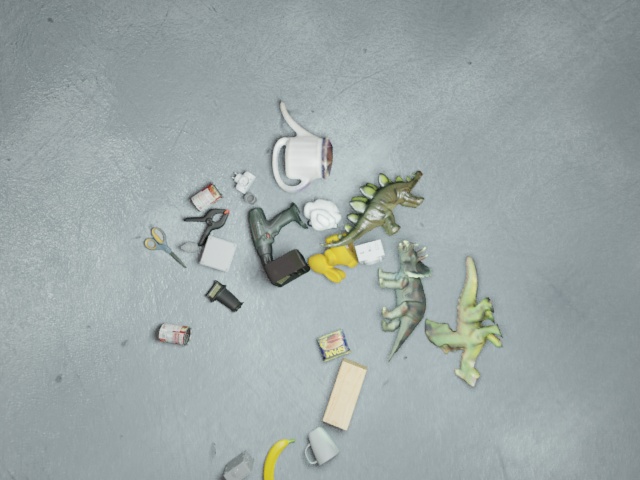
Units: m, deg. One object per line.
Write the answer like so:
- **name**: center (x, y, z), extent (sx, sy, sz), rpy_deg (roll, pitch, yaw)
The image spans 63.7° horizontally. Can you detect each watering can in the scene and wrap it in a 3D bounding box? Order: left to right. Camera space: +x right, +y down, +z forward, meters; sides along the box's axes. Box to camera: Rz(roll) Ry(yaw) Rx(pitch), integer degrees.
- **watering can**: center (-0.063, -0.343, 1.892), extent (0.224, 0.103, 0.350), rpy_deg (1, 82, 6)

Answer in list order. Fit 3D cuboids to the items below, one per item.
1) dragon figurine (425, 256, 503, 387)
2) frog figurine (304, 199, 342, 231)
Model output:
- **dragon figurine**: center (0.473, 0.283, 1.745), extent (0.242, 0.121, 0.414), rpy_deg (-20, 79, 12)
- **frog figurine**: center (0.006, -0.092, 1.820), extent (0.138, 0.158, 0.123), rpy_deg (27, 86, 9)
